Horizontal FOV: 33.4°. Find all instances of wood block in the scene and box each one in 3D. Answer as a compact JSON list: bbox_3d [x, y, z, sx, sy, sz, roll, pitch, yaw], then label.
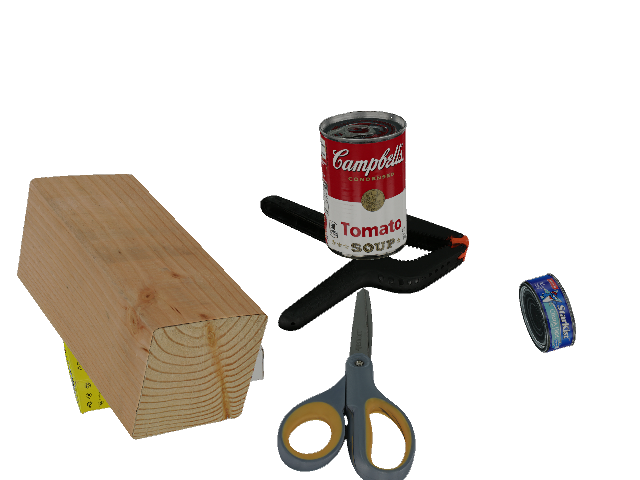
[{"bbox_3d":[-0.137,0.038,0.777,0.090,0.091,0.206,-5,33,-38],"label":"wood block"}]

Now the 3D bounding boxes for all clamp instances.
[{"bbox_3d":[0.044,0.022,1.059,0.210,0.164,0.036,2,-40,-4],"label":"clamp"}]

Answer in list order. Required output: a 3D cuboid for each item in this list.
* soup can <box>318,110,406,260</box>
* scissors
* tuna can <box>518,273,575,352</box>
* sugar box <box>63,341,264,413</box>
[{"bbox_3d":[0.035,-0.044,0.848,0.068,0.102,0.068,-2,25,1],"label":"soup can"},{"bbox_3d":[0.009,0.095,0.729,0.096,0.016,0.202,-5,32,-10],"label":"scissors"},{"bbox_3d":[0.256,0.083,1.209,0.033,0.086,0.086,-15,2,-6],"label":"tuna can"},{"bbox_3d":[-0.150,0.105,1.013,0.176,0.048,0.093,-11,36,-16],"label":"sugar box"}]
